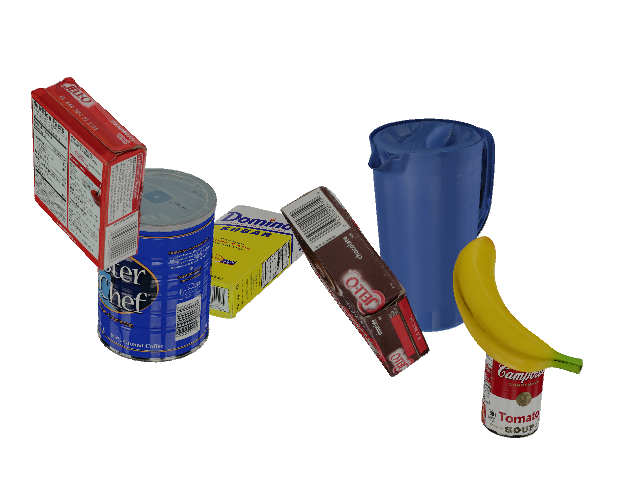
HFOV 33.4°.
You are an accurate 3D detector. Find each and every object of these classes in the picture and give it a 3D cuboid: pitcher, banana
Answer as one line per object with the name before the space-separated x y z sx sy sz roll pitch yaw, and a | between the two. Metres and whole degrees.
pitcher | 0.137 -0.021 1.288 0.149 0.243 0.145 0 24 7
banana | 0.149 0.055 0.915 0.069 0.037 0.198 6 31 -21

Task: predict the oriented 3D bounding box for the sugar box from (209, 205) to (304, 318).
sugar box | -0.091 0.018 1.135 0.093 0.048 0.176 13 31 21

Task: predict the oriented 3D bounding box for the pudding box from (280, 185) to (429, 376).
pudding box | 0.025 0.028 0.735 0.039 0.114 0.090 -32 -36 -4

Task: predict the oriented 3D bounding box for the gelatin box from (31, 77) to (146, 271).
gelatin box | -0.135 -0.039 0.621 0.030 0.089 0.073 -28 58 -35

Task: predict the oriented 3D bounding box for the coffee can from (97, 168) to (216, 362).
coffee can | -0.146 0.021 0.943 0.103 0.140 0.103 5 30 -3

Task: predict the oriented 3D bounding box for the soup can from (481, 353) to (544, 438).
soup can | 0.221 0.166 1.225 0.068 0.102 0.068 1 21 0
